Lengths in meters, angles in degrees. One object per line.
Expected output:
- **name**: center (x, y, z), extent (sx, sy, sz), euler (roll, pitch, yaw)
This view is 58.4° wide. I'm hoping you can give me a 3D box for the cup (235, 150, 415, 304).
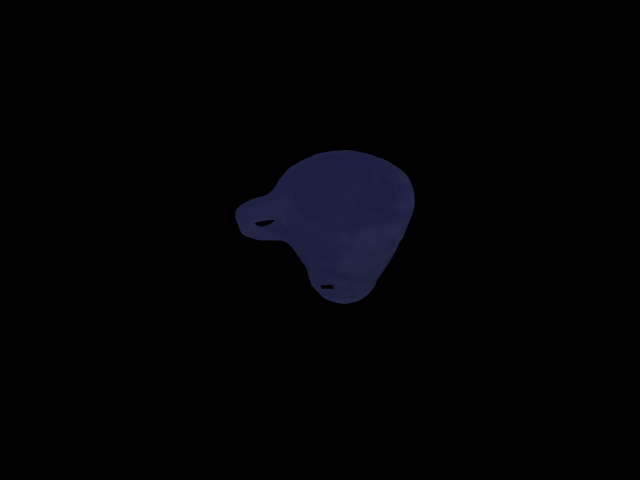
- **cup**: center (0.004, 0.001, 0.400), extent (0.118, 0.095, 0.091), euler (-9, 46, -8)
